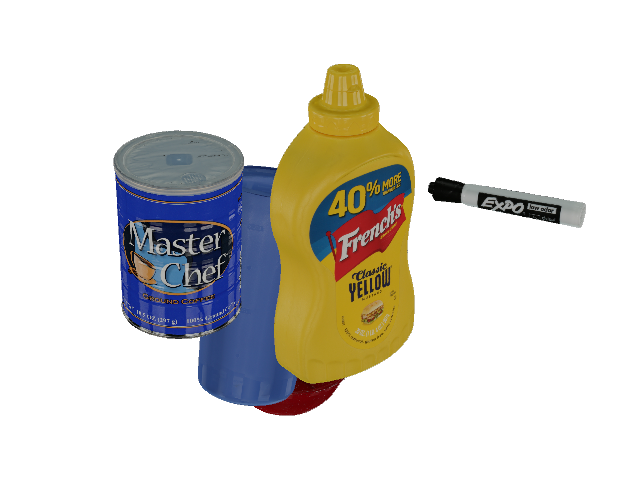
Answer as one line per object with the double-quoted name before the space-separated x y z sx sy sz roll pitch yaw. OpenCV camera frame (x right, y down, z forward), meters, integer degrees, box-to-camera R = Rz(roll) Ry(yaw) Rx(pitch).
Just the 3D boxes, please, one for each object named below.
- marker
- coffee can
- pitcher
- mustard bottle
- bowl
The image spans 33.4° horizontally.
"marker" 0.140 -0.030 0.814 0.121 0.020 0.020 12 5 24
"coffee can" -0.115 -0.006 0.876 0.103 0.140 0.103 2 31 -2
"pitcher" -0.055 0.050 1.133 0.144 0.243 0.149 1 18 -25
"mustard bottle" 0.015 -0.013 0.643 0.096 0.192 0.058 -21 34 -31
"bowl" -0.044 0.167 1.306 0.162 0.055 0.162 3 24 -1
